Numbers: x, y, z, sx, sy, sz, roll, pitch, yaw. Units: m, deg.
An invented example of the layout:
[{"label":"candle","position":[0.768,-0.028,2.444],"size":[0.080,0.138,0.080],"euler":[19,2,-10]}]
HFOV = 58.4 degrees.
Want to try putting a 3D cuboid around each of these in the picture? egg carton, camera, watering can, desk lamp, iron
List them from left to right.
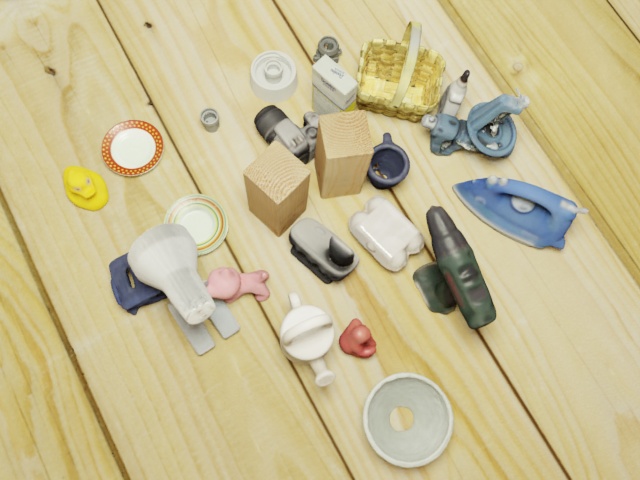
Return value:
[{"label":"desk lamp","position":[-0.240,0.090,1.040],"size":[0.118,0.213,0.203],"euler":[-34,79,-12]},{"label":"camera","position":[-0.063,-0.230,1.203],"size":[0.143,0.101,0.136],"euler":[-37,79,-13]},{"label":"watering can","position":[-0.018,0.176,1.041],"size":[0.101,0.194,0.172],"euler":[-42,80,-13]},{"label":"egg carton","position":[0.134,-0.013,1.170],"size":[0.107,0.069,0.150],"euler":[-43,81,-14]},{"label":"iron","position":[0.408,-0.081,1.171],"size":[0.258,0.141,0.119],"euler":[23,74,3]}]

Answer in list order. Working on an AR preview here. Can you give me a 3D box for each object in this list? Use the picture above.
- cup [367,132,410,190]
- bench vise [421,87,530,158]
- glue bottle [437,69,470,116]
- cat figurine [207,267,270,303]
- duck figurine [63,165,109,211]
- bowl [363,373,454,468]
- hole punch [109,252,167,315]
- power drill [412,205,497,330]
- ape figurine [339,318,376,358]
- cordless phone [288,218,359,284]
[{"label":"cup","position":[0.134,-0.156,1.198],"size":[0.091,0.095,0.118],"euler":[1,74,-3]},{"label":"bench vise","position":[0.321,-0.229,1.167],"size":[0.207,0.220,0.121],"euler":[-9,75,-6]},{"label":"glue bottle","position":[0.286,-0.307,1.211],"size":[0.037,0.173,0.078],"euler":[12,73,0]},{"label":"cat figurine","position":[-0.160,0.081,1.098],"size":[0.128,0.118,0.067],"euler":[-7,74,-6]},{"label":"duck figurine","position":[-0.479,-0.114,1.149],"size":[0.077,0.086,0.104],"euler":[-42,80,-14]},{"label":"bowl","position":[0.158,0.334,1.069],"size":[0.167,0.075,0.167],"euler":[1,74,-4]},{"label":"hole punch","position":[-0.351,0.077,1.100],"size":[0.101,0.091,0.108],"euler":[-21,76,-9]},{"label":"power drill","position":[0.242,0.064,1.083],"size":[0.076,0.208,0.229],"euler":[-25,77,-10]},{"label":"ape figurine","position":[0.075,0.187,1.097],"size":[0.076,0.092,0.078],"euler":[-6,74,-5]},{"label":"cordless phone","position":[0.010,0.004,1.097],"size":[0.147,0.185,0.094],"euler":[37,75,7]}]
